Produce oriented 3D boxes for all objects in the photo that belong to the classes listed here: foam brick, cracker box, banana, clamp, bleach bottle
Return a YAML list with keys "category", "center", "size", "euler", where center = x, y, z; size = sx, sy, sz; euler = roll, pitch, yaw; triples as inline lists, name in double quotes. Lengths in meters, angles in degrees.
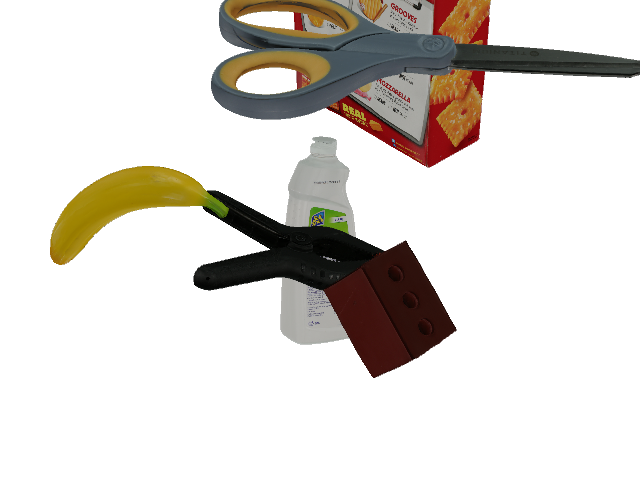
- category: "foam brick"
  center: [0.050, 0.051, 0.776]
  size: [0.052, 0.078, 0.051]
  euler: [-27, -4, -42]
- category: "cracker box"
  center: [0.054, -0.188, 0.841]
  size: [0.072, 0.214, 0.164]
  euler: [-29, 46, -30]
- category: "banana"
  center: [-0.179, -0.026, 0.952]
  size: [0.198, 0.069, 0.037]
  euler: [-14, 17, 28]
- category: "clamp"
  center: [-0.029, 0.017, 1.066]
  size: [0.210, 0.036, 0.164]
  euler: [14, 31, -3]
- category: "bleach bottle"
  center: [0.005, -0.002, 1.309]
  size: [0.102, 0.251, 0.068]
  euler: [-7, 20, -31]

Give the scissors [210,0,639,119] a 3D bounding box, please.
- category: "scissors"
  center: [0.038, -0.075, 0.486]
  size: [0.202, 0.016, 0.096]
  euler: [16, 49, 18]
